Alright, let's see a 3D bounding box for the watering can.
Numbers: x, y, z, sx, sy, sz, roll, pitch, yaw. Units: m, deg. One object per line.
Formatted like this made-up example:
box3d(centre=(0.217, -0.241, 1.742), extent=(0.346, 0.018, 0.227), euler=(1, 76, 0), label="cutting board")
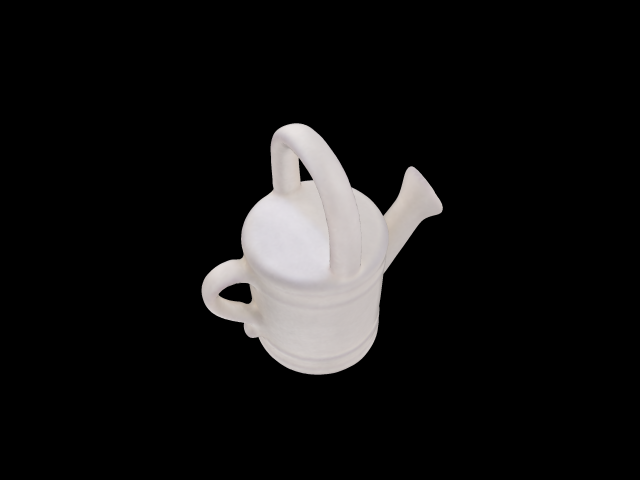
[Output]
box3d(centre=(0.003, 0.000, 0.401), extent=(0.100, 0.194, 0.173), euler=(34, 58, 26), label="watering can")
